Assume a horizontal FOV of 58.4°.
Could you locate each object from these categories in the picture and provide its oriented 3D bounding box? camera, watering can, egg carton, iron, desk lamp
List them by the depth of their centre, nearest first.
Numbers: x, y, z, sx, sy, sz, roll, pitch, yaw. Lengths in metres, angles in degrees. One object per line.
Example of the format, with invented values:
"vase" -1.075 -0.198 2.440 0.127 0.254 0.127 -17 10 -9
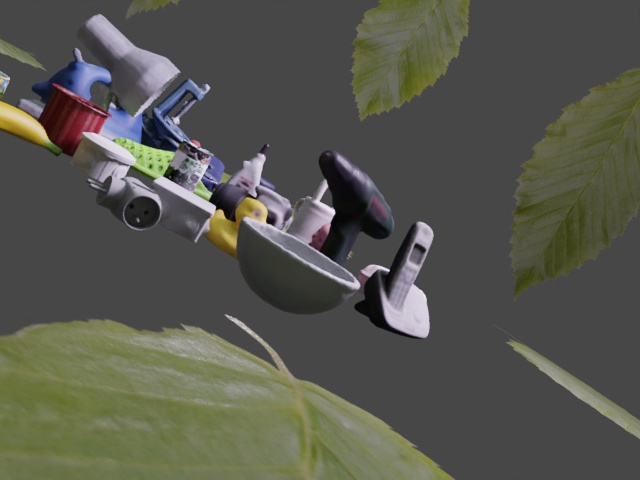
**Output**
"desk lamp" -0.385 -0.273 1.022 0.204 0.213 0.117 29 5 -17
"camera" -0.124 -0.054 1.037 0.137 0.101 0.143 31 5 1
"iron" -0.442 -0.280 1.185 0.118 0.141 0.259 33 5 30
"egg carton" 0.153 0.111 1.216 0.150 0.069 0.107 33 5 25
"watering can" 0.008 -0.058 1.327 0.172 0.194 0.101 32 5 20

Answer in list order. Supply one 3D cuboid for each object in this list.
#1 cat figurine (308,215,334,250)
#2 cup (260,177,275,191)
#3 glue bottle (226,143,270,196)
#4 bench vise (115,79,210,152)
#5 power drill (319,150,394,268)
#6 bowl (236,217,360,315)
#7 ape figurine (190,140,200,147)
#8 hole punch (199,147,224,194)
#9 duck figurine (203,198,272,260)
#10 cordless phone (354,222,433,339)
"cat figurine" 0.011 0.004 1.158 0.067 0.117 0.127 30 5 -9
"cup" -0.177 -0.117 1.417 0.091 0.095 0.118 32 5 18
"glue bottle" -0.165 -0.149 1.334 0.078 0.173 0.037 29 5 -14
"bench vise" -0.361 -0.289 1.307 0.208 0.219 0.121 29 5 -18
"power drill" 0.028 -0.018 0.943 0.075 0.208 0.231 34 6 37
"bowl" -0.039 0.043 0.699 0.167 0.074 0.167 30 5 -2
"ape figurine" -0.327 -0.205 1.423 0.078 0.092 0.075 26 6 -46
"hole punch" -0.261 -0.148 1.228 0.109 0.091 0.101 29 5 -20
"duck figurine" -0.116 -0.023 0.845 0.104 0.086 0.078 32 5 22
"cordless phone" 0.158 0.070 0.970 0.148 0.185 0.093 26 7 -47
